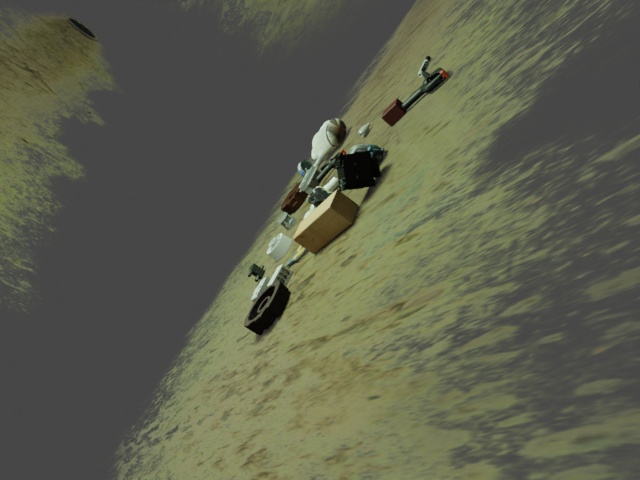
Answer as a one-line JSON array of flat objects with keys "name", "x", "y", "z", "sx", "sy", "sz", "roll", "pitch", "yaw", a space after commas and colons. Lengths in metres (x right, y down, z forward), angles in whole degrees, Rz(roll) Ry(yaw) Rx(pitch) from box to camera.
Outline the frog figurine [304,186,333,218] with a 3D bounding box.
[{"name": "frog figurine", "x": 0.005, "y": -0.089, "z": 1.762, "sx": 0.141, "sy": 0.123, "sz": 0.156, "roll": -91, "pitch": 2, "yaw": -54}]

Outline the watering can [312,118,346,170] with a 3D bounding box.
[{"name": "watering can", "x": 0.023, "y": -0.438, "z": 2.440, "sx": 0.221, "sy": 0.103, "sz": 0.355, "roll": -31, "pitch": 41, "yaw": 53}]
